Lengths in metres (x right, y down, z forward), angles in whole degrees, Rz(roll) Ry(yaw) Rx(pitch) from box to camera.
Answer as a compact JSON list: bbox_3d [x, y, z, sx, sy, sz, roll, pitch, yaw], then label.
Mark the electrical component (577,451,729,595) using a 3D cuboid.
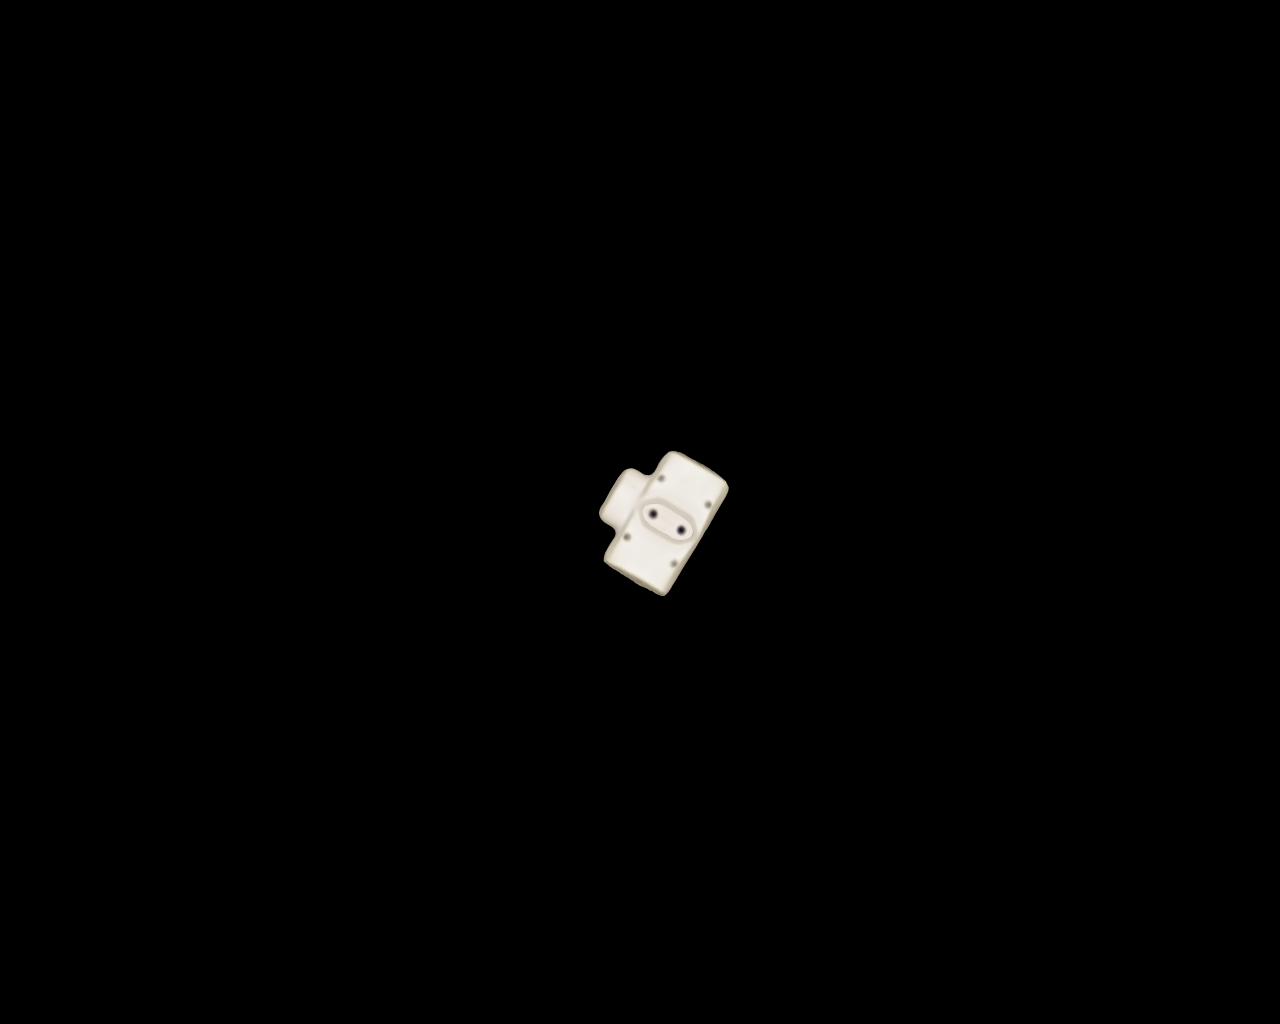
[{"bbox_3d":[0.001,-0.003,0.650,0.079,0.077,0.043,32,-4,2],"label":"electrical component"}]
